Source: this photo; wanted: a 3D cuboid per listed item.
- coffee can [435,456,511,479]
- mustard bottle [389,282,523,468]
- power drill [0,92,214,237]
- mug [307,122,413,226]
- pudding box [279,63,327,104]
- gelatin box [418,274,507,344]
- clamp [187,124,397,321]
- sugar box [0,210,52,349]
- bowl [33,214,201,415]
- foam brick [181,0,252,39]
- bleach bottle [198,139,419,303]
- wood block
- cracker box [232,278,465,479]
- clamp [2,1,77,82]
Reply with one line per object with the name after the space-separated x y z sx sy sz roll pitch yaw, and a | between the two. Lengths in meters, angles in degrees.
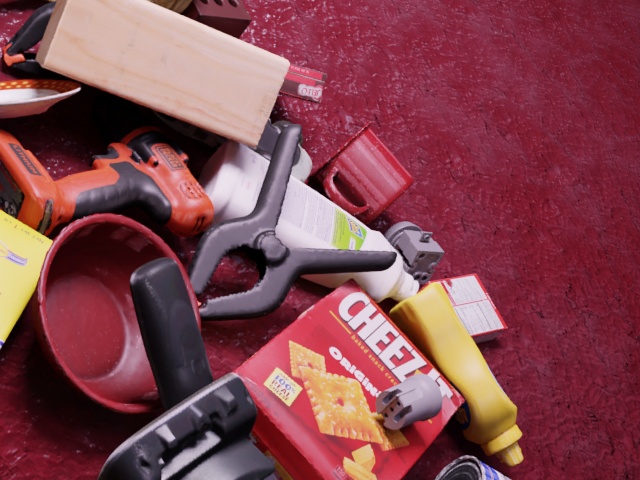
0.166 0.267 0.935 0.140 0.103 0.102 32 39 -13 | coffee can
0.141 0.137 1.048 0.058 0.096 0.191 -31 83 -11 | mustard bottle
-0.207 -0.068 0.953 0.187 0.057 0.185 -11 50 -43 | power drill
0.042 -0.063 1.149 0.081 0.093 0.117 48 32 -2 | mug
-0.060 -0.182 1.166 0.089 0.039 0.114 12 9 -35 | pudding box
0.153 0.078 1.163 0.089 0.030 0.073 -7 61 -45 | gelatin box
-0.050 -0.001 0.976 0.209 0.036 0.164 -30 87 -22 | clamp
-0.274 0.047 0.803 0.093 0.048 0.176 32 38 -14 | sugar box
-0.171 0.063 0.848 0.161 0.055 0.162 27 54 -43 | bowl
-0.127 -0.254 1.212 0.078 0.051 0.053 -7 60 -45 | foam brick
-0.007 0.001 1.070 0.250 0.068 0.102 31 43 -20 | bleach bottle
-0.146 -0.167 0.987 0.205 0.090 0.091 20 7 -22 | wood block
0.017 0.146 0.944 0.164 0.072 0.213 48 37 5 | cracker box
-0.216 -0.189 1.033 0.039 0.171 0.120 -121 -171 -66 | clamp
